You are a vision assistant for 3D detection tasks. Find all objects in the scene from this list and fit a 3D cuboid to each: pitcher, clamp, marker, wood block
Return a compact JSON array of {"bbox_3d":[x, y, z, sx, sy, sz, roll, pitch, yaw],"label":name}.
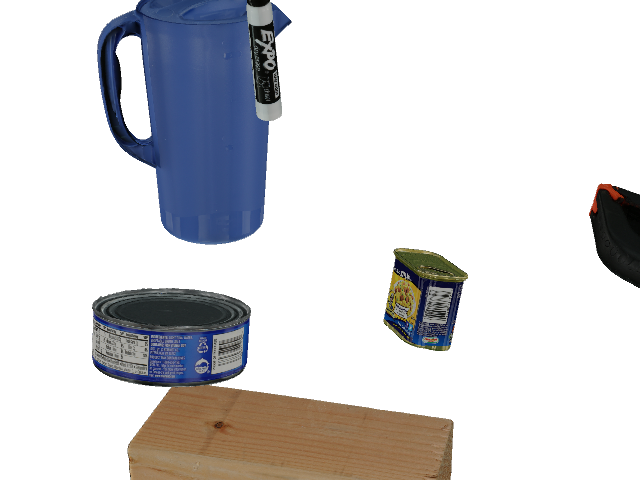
[{"bbox_3d":[-0.121,-0.122,1.065,0.149,0.243,0.144,14,30,23],"label":"pitcher"},{"bbox_3d":[0.251,0.020,0.711,0.120,0.039,0.171,-5,45,-25],"label":"clamp"},{"bbox_3d":[-0.039,-0.134,0.724,0.020,0.121,0.020,-2,44,2],"label":"marker"},{"bbox_3d":[-0.018,0.169,0.741,0.206,0.090,0.090,6,26,15],"label":"wood block"}]

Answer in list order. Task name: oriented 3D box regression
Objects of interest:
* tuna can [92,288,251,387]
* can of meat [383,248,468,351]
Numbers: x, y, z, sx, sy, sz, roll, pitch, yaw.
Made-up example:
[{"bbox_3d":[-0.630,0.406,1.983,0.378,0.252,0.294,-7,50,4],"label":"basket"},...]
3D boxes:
[{"bbox_3d":[-0.081,0.052,0.583,0.086,0.034,0.086,4,10,-1],"label":"tuna can"},{"bbox_3d":[0.110,0.063,1.148,0.057,0.084,0.102,5,14,-19],"label":"can of meat"}]
